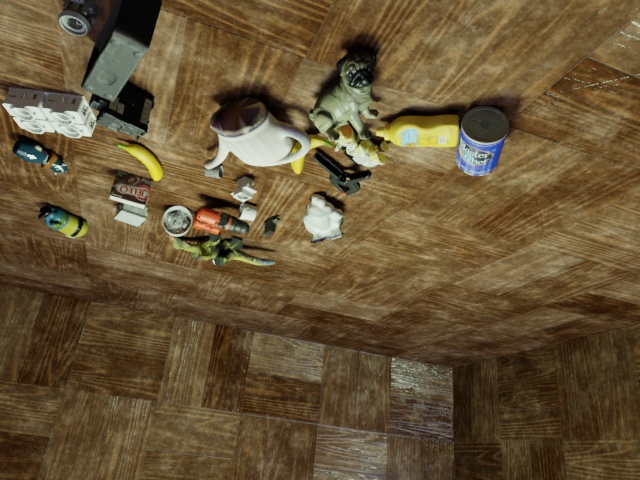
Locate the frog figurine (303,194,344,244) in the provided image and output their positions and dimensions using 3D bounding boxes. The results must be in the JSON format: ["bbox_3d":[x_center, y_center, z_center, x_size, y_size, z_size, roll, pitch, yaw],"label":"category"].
[{"bbox_3d":[0.005,-0.083,1.657,0.137,0.125,0.157,-2,119,35],"label":"frog figurine"}]

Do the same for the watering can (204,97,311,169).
[{"bbox_3d":[-0.197,-0.249,1.298,0.347,0.106,0.220,-4,152,24],"label":"watering can"}]

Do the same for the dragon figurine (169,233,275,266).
[{"bbox_3d":[-0.402,0.049,2.058,0.408,0.123,0.242,19,170,-21],"label":"dragon figurine"}]
